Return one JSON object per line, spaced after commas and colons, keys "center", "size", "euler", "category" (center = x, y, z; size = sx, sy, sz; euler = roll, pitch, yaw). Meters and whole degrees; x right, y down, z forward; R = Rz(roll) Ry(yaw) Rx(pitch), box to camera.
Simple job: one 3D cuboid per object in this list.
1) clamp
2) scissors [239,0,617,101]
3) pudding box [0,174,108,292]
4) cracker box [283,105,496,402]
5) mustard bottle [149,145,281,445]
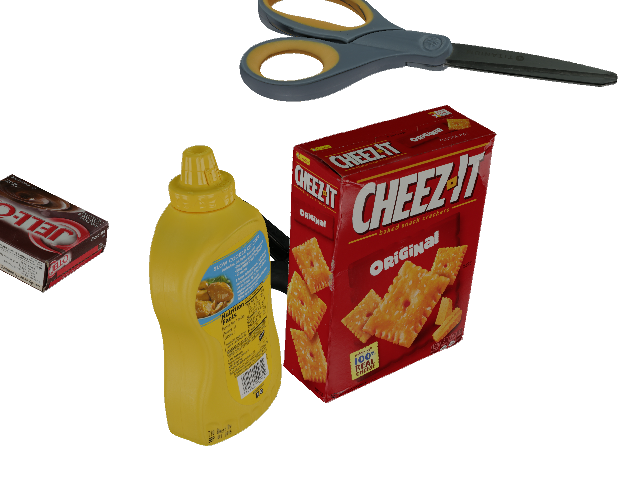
{"center": [-0.033, 0.033, 1.116], "size": [0.210, 0.036, 0.164], "euler": [23, 34, 11], "category": "clamp"}
{"center": [0.043, -0.090, 0.565], "size": [0.202, 0.096, 0.016], "euler": [25, -32, 23], "category": "scissors"}
{"center": [-0.260, -0.008, 0.944], "size": [0.113, 0.039, 0.089], "euler": [23, 31, 15], "category": "pudding box"}
{"center": [0.056, 0.011, 0.891], "size": [0.163, 0.214, 0.072], "euler": [-19, 38, -33], "category": "cracker box"}
{"center": [-0.069, 0.030, 0.689], "size": [0.058, 0.192, 0.096], "euler": [14, 32, 30], "category": "mustard bottle"}
